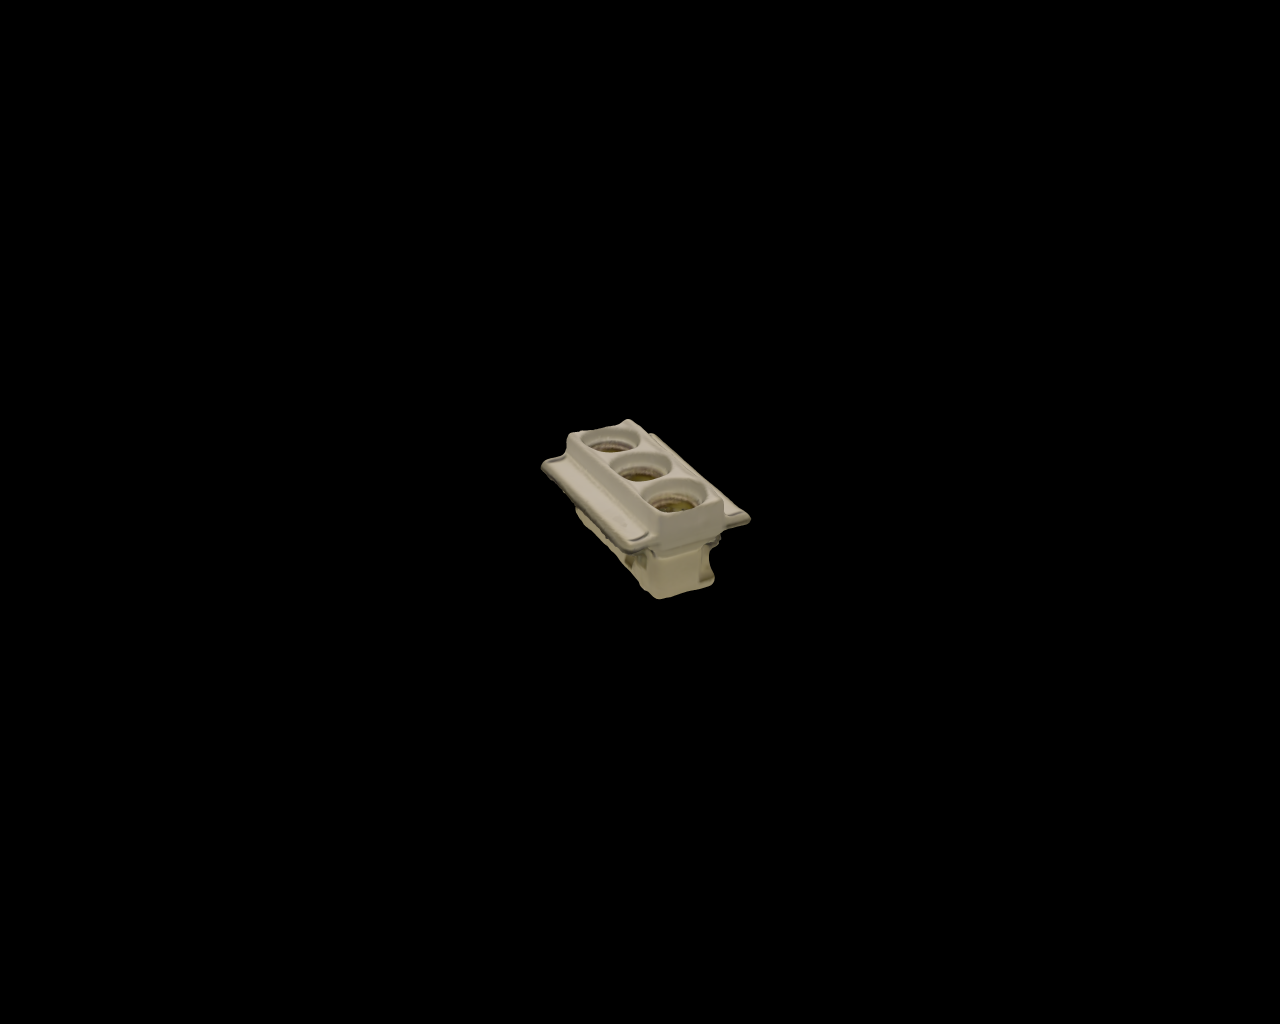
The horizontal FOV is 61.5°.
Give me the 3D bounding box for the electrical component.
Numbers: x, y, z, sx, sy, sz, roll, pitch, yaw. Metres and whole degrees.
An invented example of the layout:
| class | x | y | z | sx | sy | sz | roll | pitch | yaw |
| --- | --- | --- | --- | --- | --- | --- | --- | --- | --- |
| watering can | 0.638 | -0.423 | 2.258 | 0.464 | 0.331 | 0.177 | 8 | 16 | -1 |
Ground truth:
| class | x | y | z | sx | sy | sz | roll | pitch | yaw |
| --- | --- | --- | --- | --- | --- | --- | --- | --- | --- |
| electrical component | 0.001 | -0.003 | 0.650 | 0.079 | 0.063 | 0.121 | -14 | 32 | -24 |
